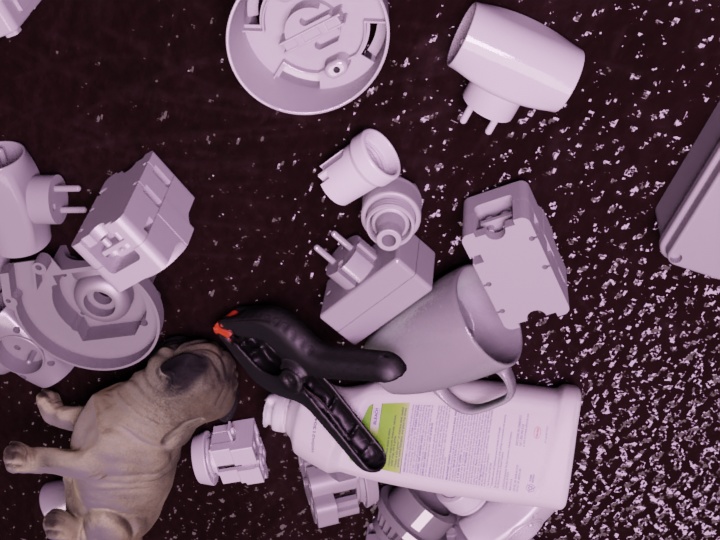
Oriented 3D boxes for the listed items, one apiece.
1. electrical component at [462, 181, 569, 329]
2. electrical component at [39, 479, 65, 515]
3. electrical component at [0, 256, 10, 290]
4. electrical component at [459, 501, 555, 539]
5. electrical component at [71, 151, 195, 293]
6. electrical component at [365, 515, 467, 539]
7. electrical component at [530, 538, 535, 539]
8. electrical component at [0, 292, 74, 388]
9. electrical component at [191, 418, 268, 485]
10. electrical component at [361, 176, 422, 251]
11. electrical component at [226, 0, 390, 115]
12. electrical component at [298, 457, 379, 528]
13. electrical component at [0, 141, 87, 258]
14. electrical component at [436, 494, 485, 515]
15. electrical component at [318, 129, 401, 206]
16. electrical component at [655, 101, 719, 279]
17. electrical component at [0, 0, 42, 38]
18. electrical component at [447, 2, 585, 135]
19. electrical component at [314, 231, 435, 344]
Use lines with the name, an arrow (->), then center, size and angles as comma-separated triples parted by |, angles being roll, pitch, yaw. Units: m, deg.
electrical component -> 0.112, -0.013, 0.771 | 0.050, 0.055, 0.089 | -18, 123, 20
electrical component -> -0.257, 0.207, 0.996 | 0.065, 0.044, 0.044 | -24, 121, 17
electrical component -> -0.323, -0.001, 0.830 | 0.099, 0.064, 0.099 | 4, 128, 5
electrical component -> 0.136, 0.218, 0.945 | 0.077, 0.044, 0.079 | -39, 148, 6
electrical component -> -0.158, -0.032, 0.769 | 0.050, 0.089, 0.055 | -27, 119, 24
electrical component -> 0.058, 0.279, 0.968 | 0.109, 0.108, 0.056 | -9, 123, 14
electrical component -> 0.156, 0.263, 0.989 | 0.061, 0.035, 0.035 | 11, 128, -3
electrical component -> -0.286, 0.062, 0.886 | 0.079, 0.044, 0.077 | -25, 120, 24
electrical component -> -0.115, 0.161, 0.940 | 0.055, 0.048, 0.066 | -10, 125, 5
electrical component -> 0.022, -0.037, 0.759 | 0.043, 0.062, 0.043 | 2, 124, 3
electrical component -> -0.030, -0.153, 0.677 | 0.099, 0.064, 0.099 | 4, 127, 5
electrical component -> -0.018, 0.180, 0.927 | 0.057, 0.078, 0.058 | -12, 127, -10
electrical component -> -0.242, -0.052, 0.794 | 0.079, 0.043, 0.077 | 0, 127, 7
electrical component -> 0.080, 0.179, 0.928 | 0.045, 0.045, 0.055 | -30, 118, 26
electrical component -> -0.001, -0.071, 0.753 | 0.046, 0.040, 0.040 | -30, 118, 32
electrical component -> 0.258, -0.051, 0.723 | 0.078, 0.057, 0.113 | 17, 127, -6
electrical component -> -0.252, -0.180, 0.687 | 0.096, 0.061, 0.061 | -15, 124, 17
electrical component -> 0.092, -0.123, 0.698 | 0.077, 0.043, 0.079 | 22, 126, -9
electrical component -> 0.000, 0.000, 0.801 | 0.076, 0.047, 0.083 | 40, 122, -21
